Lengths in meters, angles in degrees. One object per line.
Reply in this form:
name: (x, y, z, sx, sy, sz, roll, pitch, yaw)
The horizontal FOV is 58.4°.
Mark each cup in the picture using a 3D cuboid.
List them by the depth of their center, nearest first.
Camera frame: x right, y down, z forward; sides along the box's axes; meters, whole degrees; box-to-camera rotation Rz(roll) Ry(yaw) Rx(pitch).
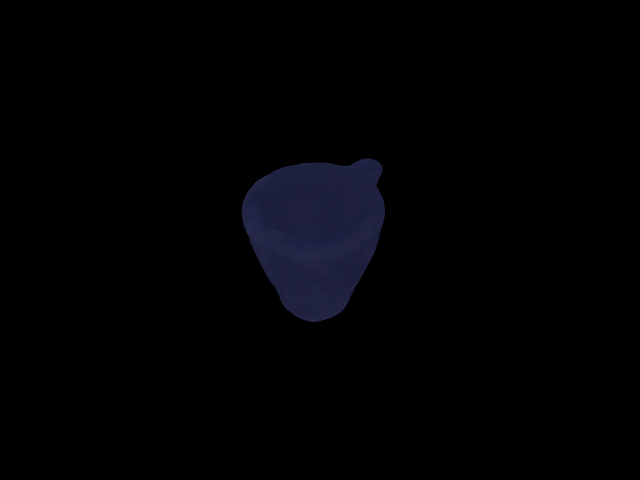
cup: (0.004, 0.001, 0.400, 0.091, 0.095, 0.118, 27, 49, 27)
